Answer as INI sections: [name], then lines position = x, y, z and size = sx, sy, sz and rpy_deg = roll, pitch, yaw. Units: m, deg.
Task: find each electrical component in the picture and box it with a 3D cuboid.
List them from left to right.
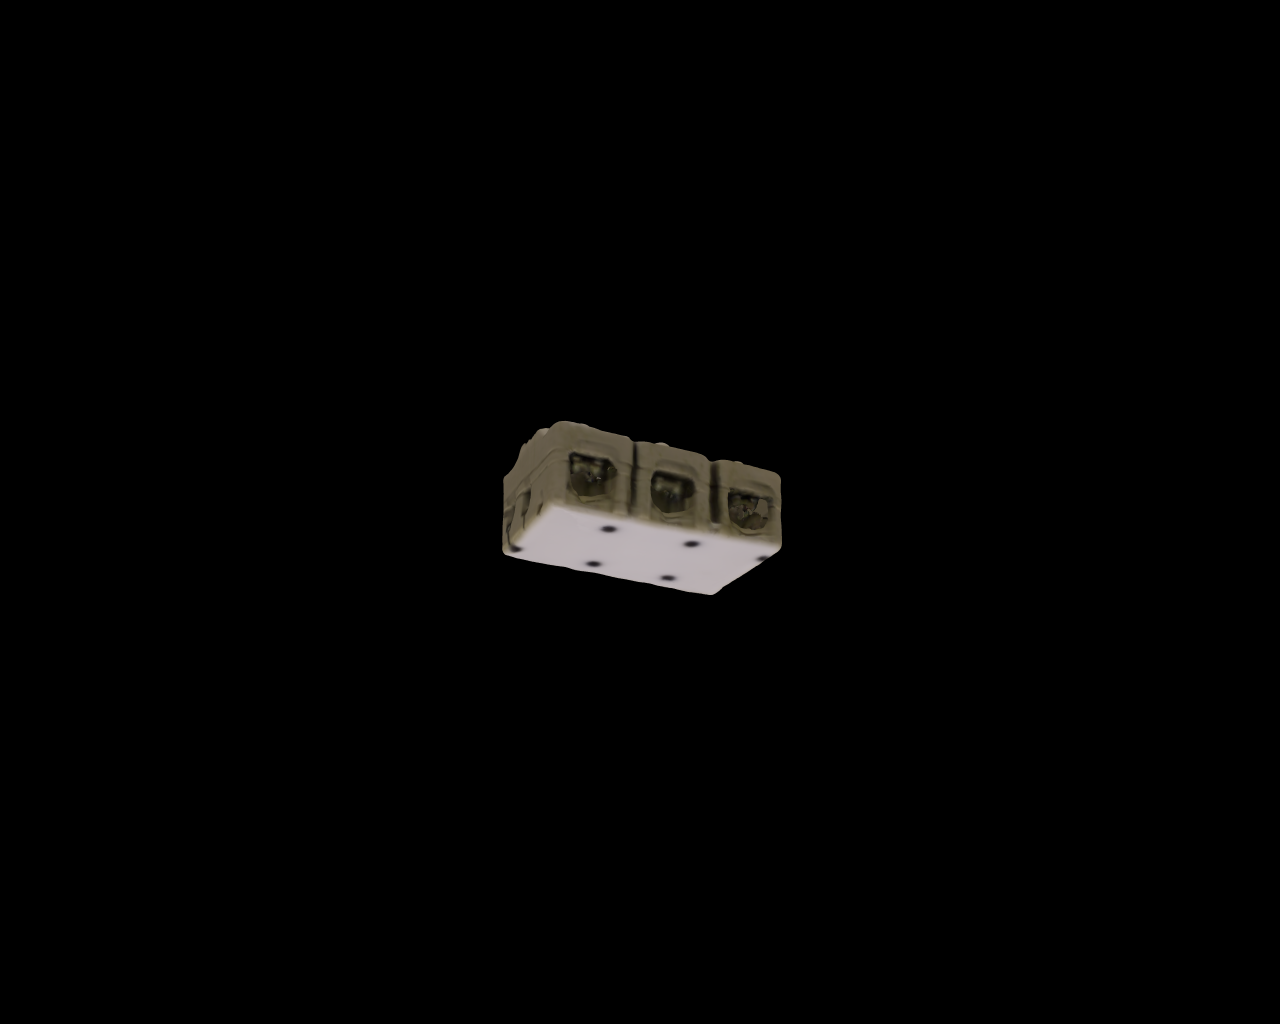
[electrical component]
position = 0.001, -0.003, 0.650
size = 0.150, 0.062, 0.089
rpy_deg = 12, -27, -25
